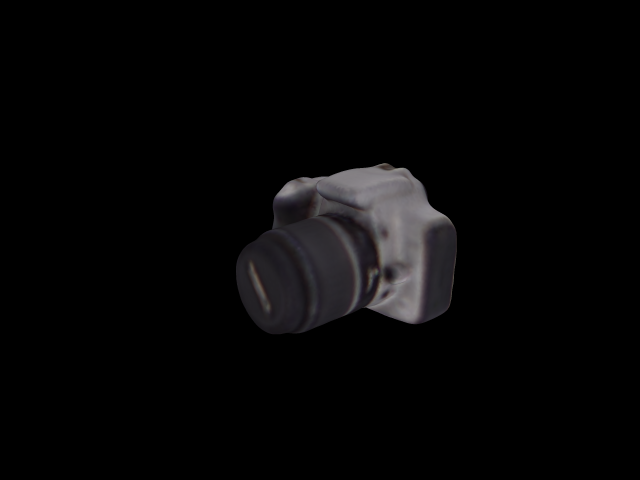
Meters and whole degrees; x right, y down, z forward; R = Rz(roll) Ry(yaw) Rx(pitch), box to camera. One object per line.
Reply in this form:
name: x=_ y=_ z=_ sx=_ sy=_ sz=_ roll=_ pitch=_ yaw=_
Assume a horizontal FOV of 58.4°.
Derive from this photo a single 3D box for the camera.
camera: x=0.004 y=0.001 z=0.400 sx=0.137 sy=0.101 sz=0.142 roll=-17 pitch=27 yaw=-38
